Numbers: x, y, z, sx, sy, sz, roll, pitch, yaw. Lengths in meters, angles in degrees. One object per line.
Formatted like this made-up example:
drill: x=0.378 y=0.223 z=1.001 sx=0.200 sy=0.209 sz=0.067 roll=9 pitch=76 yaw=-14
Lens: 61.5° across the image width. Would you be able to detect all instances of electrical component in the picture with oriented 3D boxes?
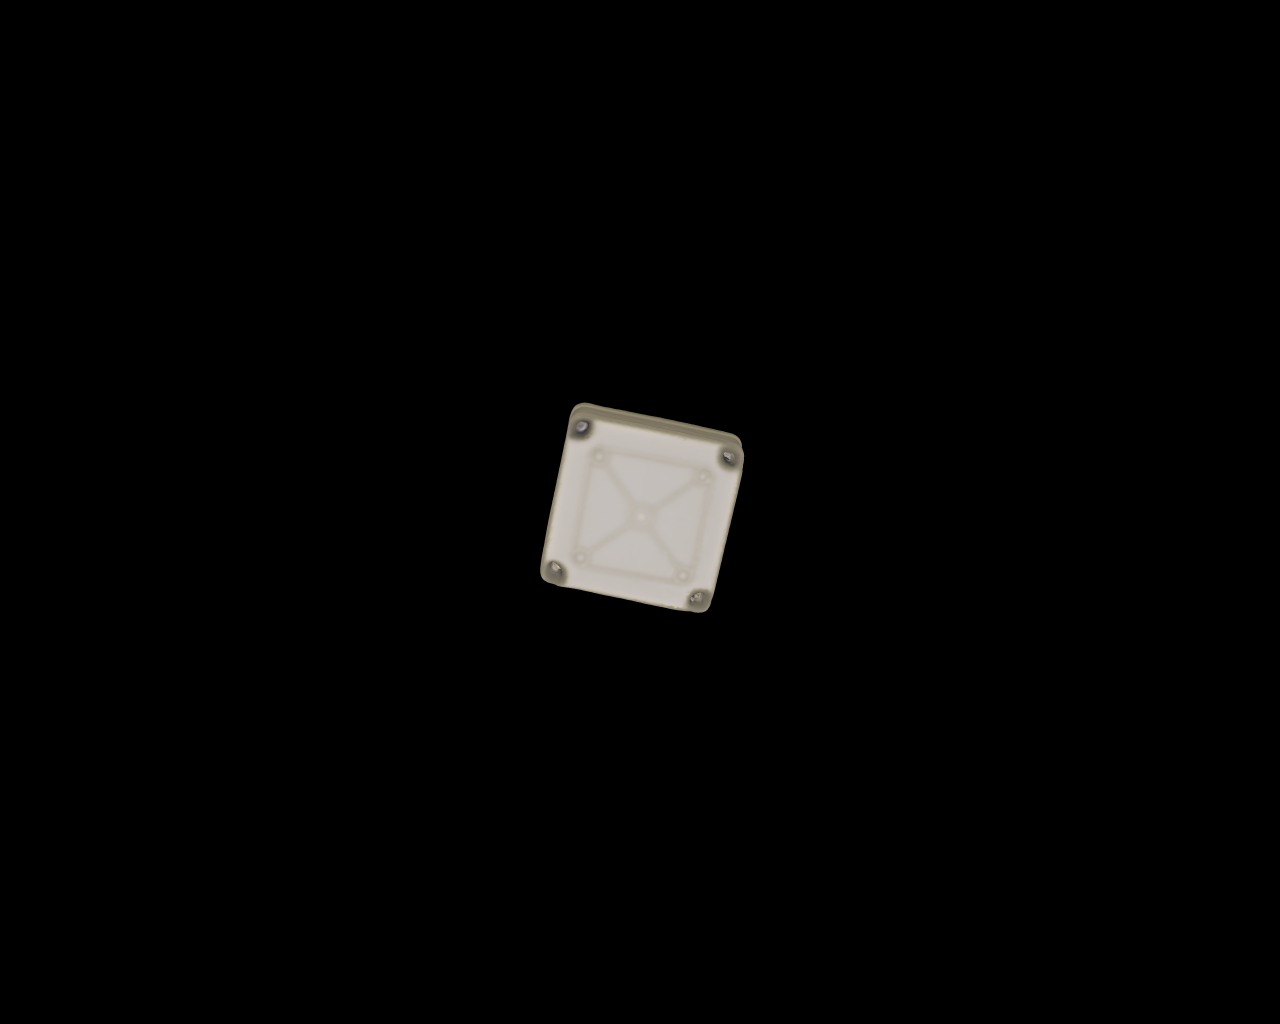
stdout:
electrical component: x=0.001 y=-0.003 z=0.650 sx=0.109 sy=0.108 sz=0.056 roll=11 pitch=11 yaw=-2
